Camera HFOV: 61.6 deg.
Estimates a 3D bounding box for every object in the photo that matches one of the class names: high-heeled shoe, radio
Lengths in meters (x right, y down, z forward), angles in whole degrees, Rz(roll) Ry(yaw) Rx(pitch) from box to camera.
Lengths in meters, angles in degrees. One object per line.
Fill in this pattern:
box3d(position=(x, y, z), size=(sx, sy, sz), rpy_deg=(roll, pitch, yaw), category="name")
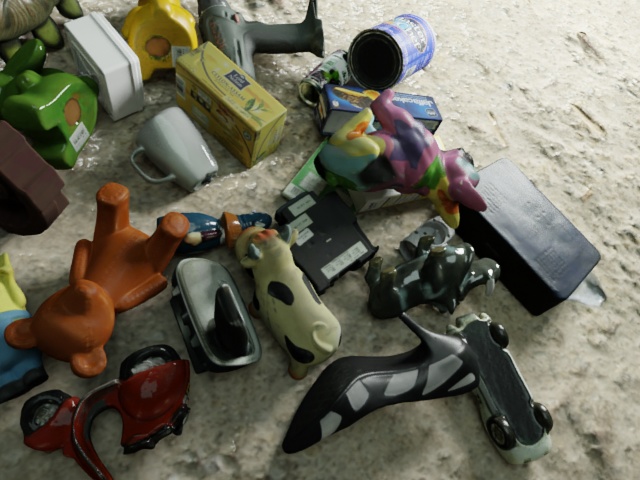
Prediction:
box3d(position=(0.081, 0.201, 0.664), size=(0.249, 0.086, 0.145), rpy_deg=(-44, 103, -3), category="high-heeled shoe")
box3d(position=(0.310, -0.011, 0.836), size=(0.131, 0.073, 0.230), rpy_deg=(-32, 76, -28), category="radio")

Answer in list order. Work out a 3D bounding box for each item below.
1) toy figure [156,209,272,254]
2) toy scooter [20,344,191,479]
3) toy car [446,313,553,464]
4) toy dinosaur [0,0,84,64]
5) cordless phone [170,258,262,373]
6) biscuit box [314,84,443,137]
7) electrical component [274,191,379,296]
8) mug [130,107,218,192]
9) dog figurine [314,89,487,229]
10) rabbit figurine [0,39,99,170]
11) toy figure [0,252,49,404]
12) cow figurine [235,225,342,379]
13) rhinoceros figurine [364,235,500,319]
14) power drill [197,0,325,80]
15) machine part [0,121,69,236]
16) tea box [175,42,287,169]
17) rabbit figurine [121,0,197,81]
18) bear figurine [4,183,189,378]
box3d(position=(-0.142, -0.013, 0.728), size=(0.154, 0.057, 0.064), rpy_deg=(-3, 51, -15), category="toy figure")
box3d(position=(-0.216, 0.203, 0.584), size=(0.184, 0.075, 0.135), rpy_deg=(-22, 69, -20), category="toy scooter")
box3d(position=(0.236, 0.192, 0.717), size=(0.073, 0.056, 0.202), rpy_deg=(-16, 66, -15), category="toy car")
box3d(position=(-0.423, -0.373, 0.770), size=(0.105, 0.198, 0.471), rpy_deg=(31, 60, 5), category="toy dinosaur")
box3d(position=(-0.122, 0.070, 0.616), size=(0.089, 0.184, 0.146), rpy_deg=(-19, 69, -18), category="cordless phone")
box3d(position=(0.096, -0.204, 0.879), size=(0.203, 0.059, 0.063), rpy_deg=(1, 55, -21), category="biscuit box")
box3d(position=(-0.002, -0.002, 0.750), size=(0.115, 0.058, 0.134), rpy_deg=(-33, 78, -21), category="electrical component")
box3d(position=(-0.203, -0.117, 0.758), size=(0.107, 0.081, 0.109), rpy_deg=(46, 58, 2), category="mug")
box3d(position=(0.122, -0.091, 0.750), size=(0.219, 0.108, 0.191), rpy_deg=(44, 61, 1), category="dog figurine")
box3d(position=(-0.404, -0.196, 0.731), size=(0.170, 0.121, 0.159), rpy_deg=(12, 66, 9), category="rabbit figurine")
box3d(position=(-0.369, 0.093, 0.603), size=(0.082, 0.089, 0.180), rpy_deg=(-26, 79, -39), category="toy figure")
box3d(position=(-0.045, 0.066, 0.671), size=(0.085, 0.127, 0.195), rpy_deg=(-27, 74, -28), category="cow figurine")
box3d(position=(0.156, 0.056, 0.740), size=(0.190, 0.073, 0.112), rpy_deg=(-15, 104, -10), category="rhinoceros figurine")
box3d(position=(-0.099, -0.360, 0.899), size=(0.207, 0.086, 0.232), rpy_deg=(-7, 67, -8), category="power drill")
box3d(position=(-0.386, -0.079, 0.636), size=(0.179, 0.179, 0.056), rpy_deg=(29, 56, 2), category="machine part")
box3d(position=(-0.137, -0.202, 0.810), size=(0.170, 0.098, 0.068), rpy_deg=(43, 61, 9), category="tea box")
box3d(position=(-0.259, -0.353, 0.846), size=(0.122, 0.162, 0.173), rpy_deg=(-9, 46, -6), category="rabbit figurine")
box3d(position=(-0.248, 0.044, 0.608), size=(0.120, 0.131, 0.196), rpy_deg=(27, 33, -3), category="bear figurine")
